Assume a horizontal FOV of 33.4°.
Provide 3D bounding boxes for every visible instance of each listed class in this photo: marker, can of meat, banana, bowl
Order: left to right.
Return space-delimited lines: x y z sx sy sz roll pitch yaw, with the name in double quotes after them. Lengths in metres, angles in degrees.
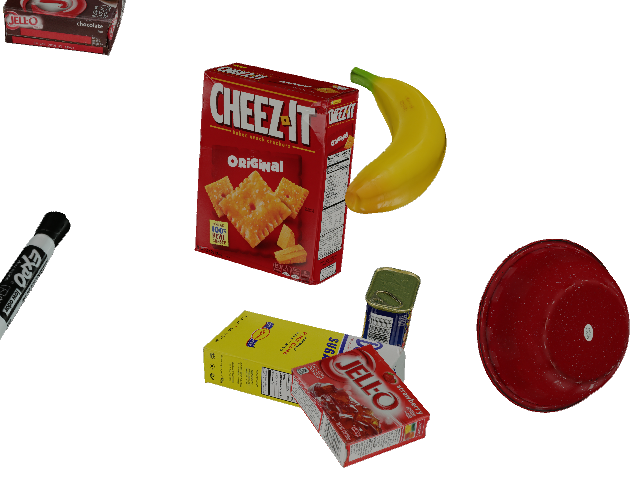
-0.186 0.021 0.666 0.020 0.020 0.121 0 38 15 "marker"
0.081 0.093 1.279 0.057 0.084 0.102 12 26 7 "can of meat"
0.052 -0.066 0.731 0.069 0.037 0.197 3 31 1 "banana"
0.223 0.080 0.962 0.161 0.162 0.055 0 2 -24 "bowl"

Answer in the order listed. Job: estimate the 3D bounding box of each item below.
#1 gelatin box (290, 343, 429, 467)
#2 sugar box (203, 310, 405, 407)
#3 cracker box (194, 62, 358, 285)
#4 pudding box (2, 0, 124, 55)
0.028 0.123 0.814 0.073 0.030 0.089 -14 41 -25 "gelatin box"
-0.015 0.119 1.027 0.176 0.048 0.093 9 25 21 "sugar box"
-0.053 -0.073 1.176 0.164 0.214 0.072 17 24 27 "cracker box"
-0.220 -0.207 0.934 0.090 0.039 0.113 7 35 -5 "pudding box"
